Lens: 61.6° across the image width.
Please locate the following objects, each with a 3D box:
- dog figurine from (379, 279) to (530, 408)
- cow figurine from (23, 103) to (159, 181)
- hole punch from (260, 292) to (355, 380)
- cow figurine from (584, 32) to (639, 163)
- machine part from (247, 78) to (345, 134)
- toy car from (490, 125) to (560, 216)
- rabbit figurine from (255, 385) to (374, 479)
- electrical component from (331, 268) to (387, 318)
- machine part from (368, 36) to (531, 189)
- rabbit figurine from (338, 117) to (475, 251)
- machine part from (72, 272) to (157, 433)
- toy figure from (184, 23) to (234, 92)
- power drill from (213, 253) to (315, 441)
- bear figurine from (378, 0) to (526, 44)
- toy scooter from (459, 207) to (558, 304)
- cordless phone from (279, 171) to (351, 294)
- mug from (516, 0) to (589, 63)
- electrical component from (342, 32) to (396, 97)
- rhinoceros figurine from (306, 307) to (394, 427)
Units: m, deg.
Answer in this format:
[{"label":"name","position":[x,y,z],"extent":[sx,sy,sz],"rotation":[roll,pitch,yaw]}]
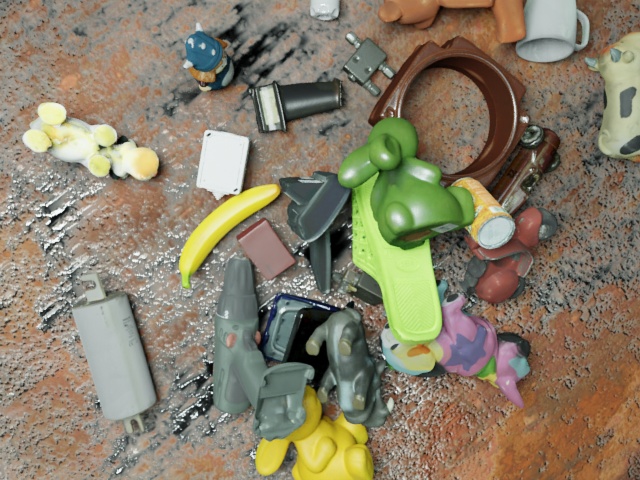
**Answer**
[{"label":"dog figurine","position":[0.221,0.183,0.832],"extent":[0.191,0.108,0.219],"rotation":[-41,102,-4]},{"label":"cow figurine","position":[-0.311,-0.125,0.741],"extent":[0.167,0.098,0.068],"rotation":[22,86,-28]},{"label":"hole punch","position":[-0.022,0.145,0.811],"extent":[0.115,0.092,0.142],"rotation":[16,90,-39]},{"label":"cow figurine","position":[0.481,-0.225,0.843],"extent":[0.127,0.085,0.194],"rotation":[4,96,-15]},{"label":"machine part","position":[-0.031,-0.204,0.793],"extent":[0.139,0.039,0.084],"rotation":[-15,89,-5]},{"label":"toy car","position":[0.303,-0.081,0.828],"extent":[0.202,0.053,0.089],"rotation":[-55,136,-2]},{"label":"rabbit figurine","position":[-0.018,0.284,0.801],"extent":[0.162,0.122,0.173],"rotation":[-19,119,15]},{"label":"electrical component","position":[0.069,0.079,0.808],"extent":[0.102,0.078,0.045],"rotation":[31,67,-14]},{"label":"machine part","position":[0.192,-0.180,0.802],"extent":[0.201,0.087,0.201],"rotation":[34,91,-10]},{"label":"rabbit figurine","position":[0.096,-0.082,0.700],"extent":[0.159,0.121,0.170],"rotation":[2,67,-45]},{"label":"machine part","position":[-0.292,0.163,0.769],"extent":[0.079,0.079,0.243],"rotation":[-13,96,-7]},{"label":"toy figure","position":[-0.146,-0.237,0.713],"extent":[0.058,0.154,0.064],"rotation":[-9,96,-5]},{"label":"power drill","position":[-0.093,0.154,0.736],"extent":[0.086,0.208,0.231],"rotation":[-1,107,-37]},{"label":"bear figurine","position":[0.188,-0.345,0.783],"extent":[0.196,0.120,0.131],"rotation":[-14,143,18]},{"label":"toy scooter","position":[0.259,0.028,0.798],"extent":[0.135,0.075,0.183],"rotation":[-5,134,-25]},{"label":"cordless phone","position":[-0.001,-0.002,0.763],"extent":[0.089,0.147,0.184],"rotation":[-8,102,-9]},{"label":"mug","position":[0.358,-0.335,0.814],"extent":[0.110,0.081,0.107],"rotation":[7,86,-3]},{"label":"electrical component","position":[0.066,-0.265,0.807],"extent":[0.094,0.021,0.063],"rotation":[41,89,-10]},{"label":"rhinoceros figurine","position":[0.048,0.191,0.773],"extent":[0.073,0.112,0.190],"rotation":[-9,109,29]}]
